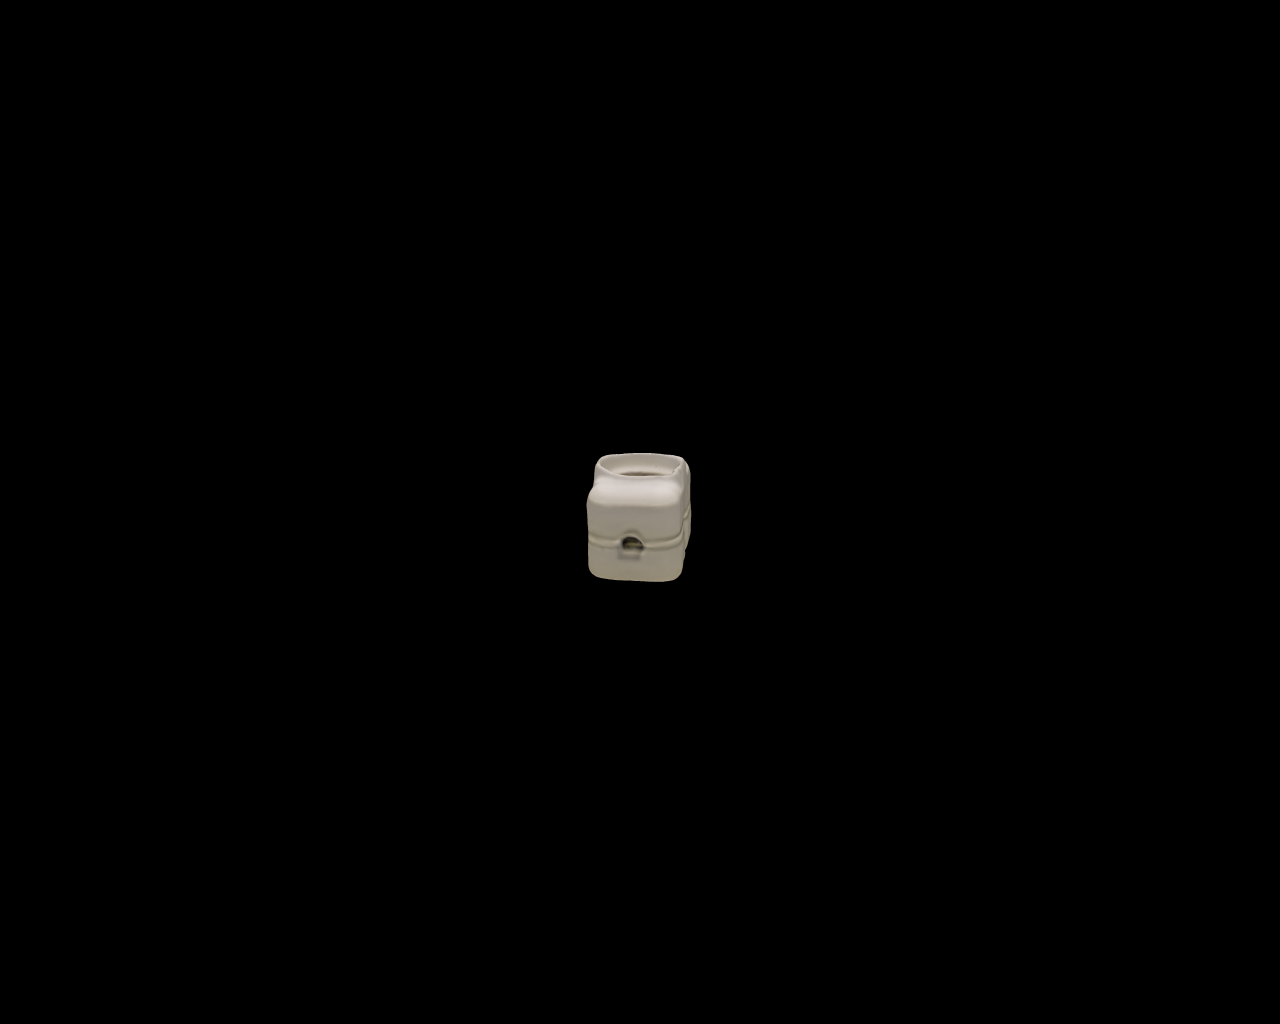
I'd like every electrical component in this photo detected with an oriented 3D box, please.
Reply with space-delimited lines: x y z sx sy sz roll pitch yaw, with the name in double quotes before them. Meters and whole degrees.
"electrical component" 0.001 -0.003 0.650 0.054 0.059 0.095 2 18 7
